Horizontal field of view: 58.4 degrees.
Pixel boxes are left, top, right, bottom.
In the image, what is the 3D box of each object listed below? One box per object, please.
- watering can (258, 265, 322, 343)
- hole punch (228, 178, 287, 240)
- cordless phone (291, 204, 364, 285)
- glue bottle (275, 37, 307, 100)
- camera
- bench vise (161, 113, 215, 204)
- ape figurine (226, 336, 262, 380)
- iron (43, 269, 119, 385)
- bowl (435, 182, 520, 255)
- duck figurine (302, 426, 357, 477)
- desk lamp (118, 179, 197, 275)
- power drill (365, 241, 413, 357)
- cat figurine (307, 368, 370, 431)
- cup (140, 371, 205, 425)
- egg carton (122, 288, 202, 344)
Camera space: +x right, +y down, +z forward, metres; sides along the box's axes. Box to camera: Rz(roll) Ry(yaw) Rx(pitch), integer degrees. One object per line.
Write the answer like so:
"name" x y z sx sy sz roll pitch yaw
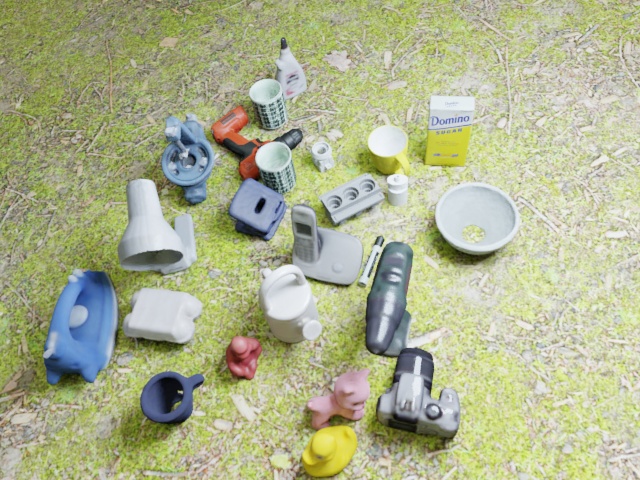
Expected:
"watering can" -0.057 0.114 1.066 0.172 0.194 0.101 26 65 21
"hole punch" -0.133 -0.069 1.249 0.101 0.091 0.109 15 62 16
"cordless phone" 0.010 0.004 1.130 0.147 0.185 0.094 10 60 13
"glue bottle" -0.079 -0.428 1.414 0.078 0.173 0.037 -32 60 -12
"camera" 0.177 0.261 1.001 0.143 0.101 0.137 8 60 12
"bench vise" -0.311 -0.215 1.285 0.121 0.220 0.207 -22 58 -6
"ape figurine" -0.147 0.212 1.078 0.078 0.092 0.076 -37 61 -15
"iron" -0.480 0.146 1.131 0.118 0.142 0.258 -4 58 5
"bowl" 0.318 -0.032 1.179 0.167 0.075 0.167 -3 58 5
"duck figurine" 0.014 0.353 0.974 0.105 0.086 0.077 -30 60 -11
"desk lamp" -0.333 -0.011 1.166 0.118 0.214 0.203 -14 58 -1
"power drill" 0.124 0.129 1.026 0.075 0.209 0.230 7 60 12
"cat figurine" 0.036 0.275 1.001 0.128 0.118 0.067 -19 58 -4
"cup" -0.256 0.289 1.042 0.118 0.095 0.091 -30 60 -11
"egg carton" -0.315 0.153 1.148 0.150 0.069 0.107 4 59 10
